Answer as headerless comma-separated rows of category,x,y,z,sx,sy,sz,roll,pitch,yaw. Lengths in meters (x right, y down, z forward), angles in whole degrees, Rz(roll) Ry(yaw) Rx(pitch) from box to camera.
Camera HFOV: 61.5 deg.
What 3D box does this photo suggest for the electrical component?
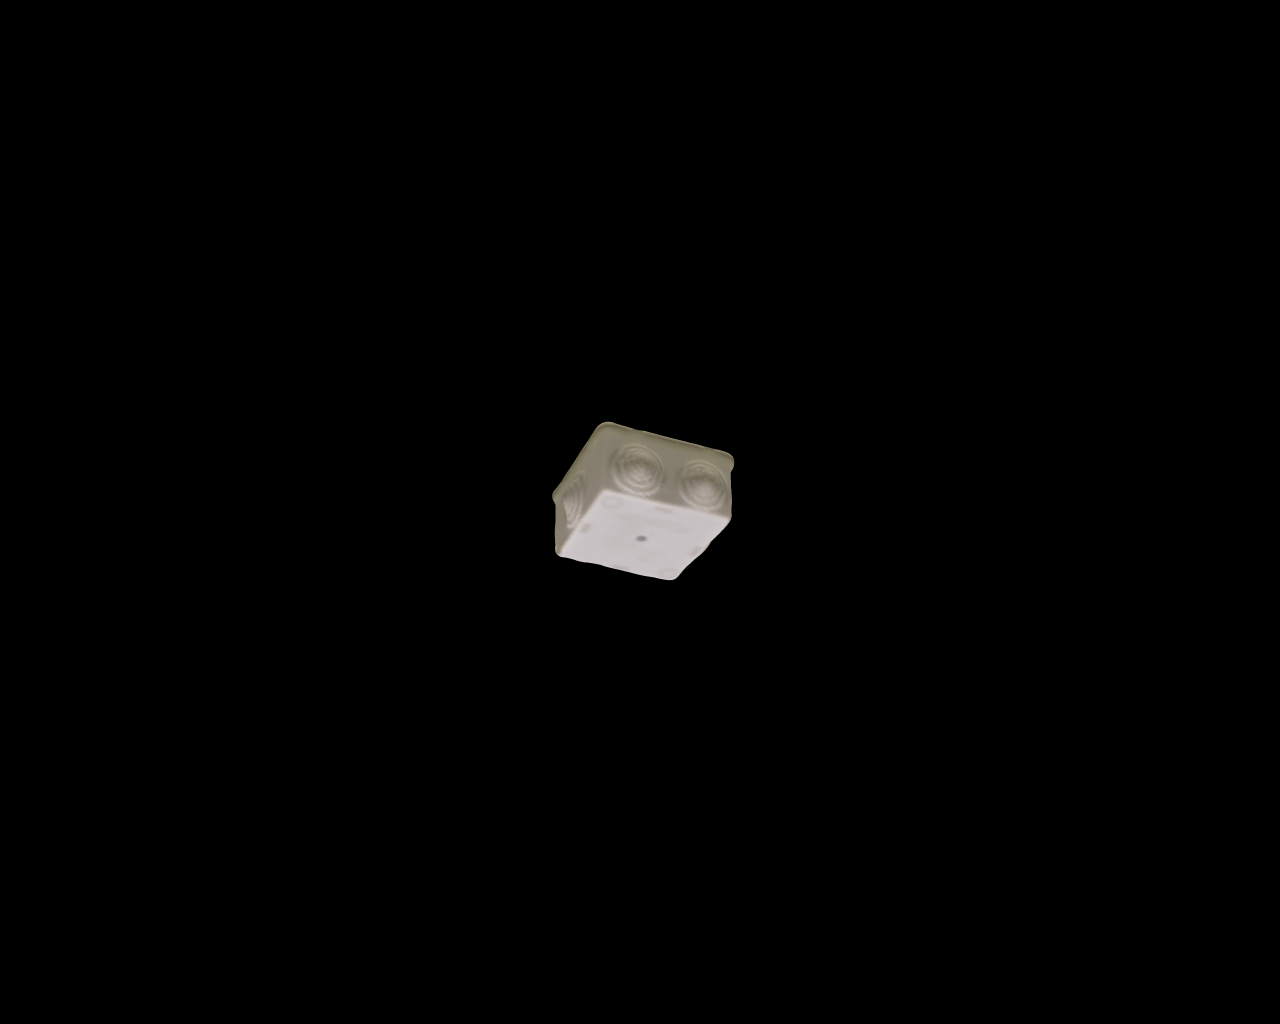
electrical component,0.001,-0.003,0.650,0.100,0.048,0.099,14,-36,-20
